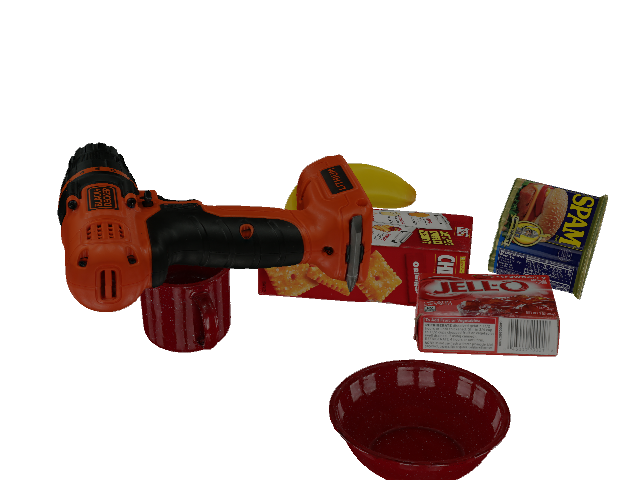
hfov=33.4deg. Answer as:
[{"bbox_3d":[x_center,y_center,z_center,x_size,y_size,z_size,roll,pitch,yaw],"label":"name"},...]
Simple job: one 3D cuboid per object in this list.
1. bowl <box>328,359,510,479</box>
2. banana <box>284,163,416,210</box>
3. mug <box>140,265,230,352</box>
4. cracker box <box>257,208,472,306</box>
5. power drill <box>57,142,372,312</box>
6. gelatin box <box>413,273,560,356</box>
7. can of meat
[{"bbox_3d":[0.088,0.173,0.963,0.162,0.055,0.162,0,27,0],"label":"bowl"},{"bbox_3d":[0.019,-0.030,0.855,0.037,0.069,0.197,-35,1,32],"label":"banana"},{"bbox_3d":[-0.118,0.054,0.968,0.093,0.081,0.117,-16,37,-24],"label":"mug"},{"bbox_3d":[0.053,0.016,1.146,0.214,0.072,0.164,5,15,9],"label":"cracker box"},{"bbox_3d":[-0.071,-0.017,0.676,0.187,0.057,0.184,-4,29,-12],"label":"power drill"},{"bbox_3d":[0.106,0.046,0.689,0.089,0.030,0.073,1,19,6],"label":"gelatin box"},{"bbox_3d":[0.203,-0.005,0.952,0.084,0.057,0.102,15,47,16],"label":"can of meat"}]
